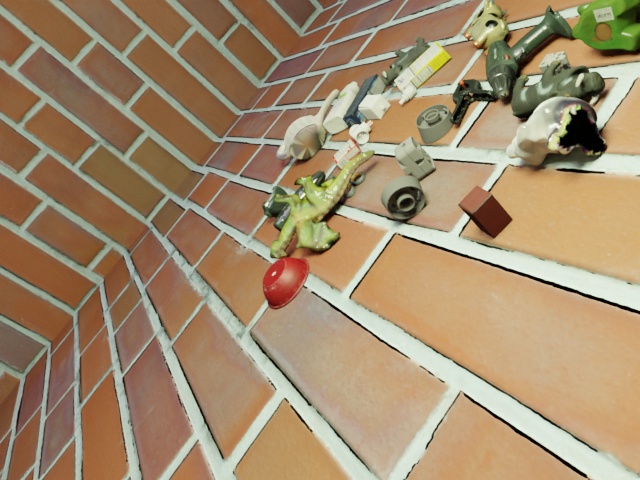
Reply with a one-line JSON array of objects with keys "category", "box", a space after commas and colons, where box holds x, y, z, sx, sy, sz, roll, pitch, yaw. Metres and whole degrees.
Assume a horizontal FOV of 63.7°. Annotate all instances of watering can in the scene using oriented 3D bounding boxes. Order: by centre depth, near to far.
[{"category": "watering can", "box": [-0.034, -0.420, 1.922, 0.346, 0.103, 0.228, -45, 28, 8]}]

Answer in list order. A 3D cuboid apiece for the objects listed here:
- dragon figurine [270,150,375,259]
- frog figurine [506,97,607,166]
[{"category": "dragon figurine", "box": [0.004, -0.072, 1.437, 0.406, 0.120, 0.248, -31, 51, 22]}, {"category": "frog figurine", "box": [0.419, -0.199, 0.948, 0.138, 0.121, 0.160, -19, 13, -13]}]
